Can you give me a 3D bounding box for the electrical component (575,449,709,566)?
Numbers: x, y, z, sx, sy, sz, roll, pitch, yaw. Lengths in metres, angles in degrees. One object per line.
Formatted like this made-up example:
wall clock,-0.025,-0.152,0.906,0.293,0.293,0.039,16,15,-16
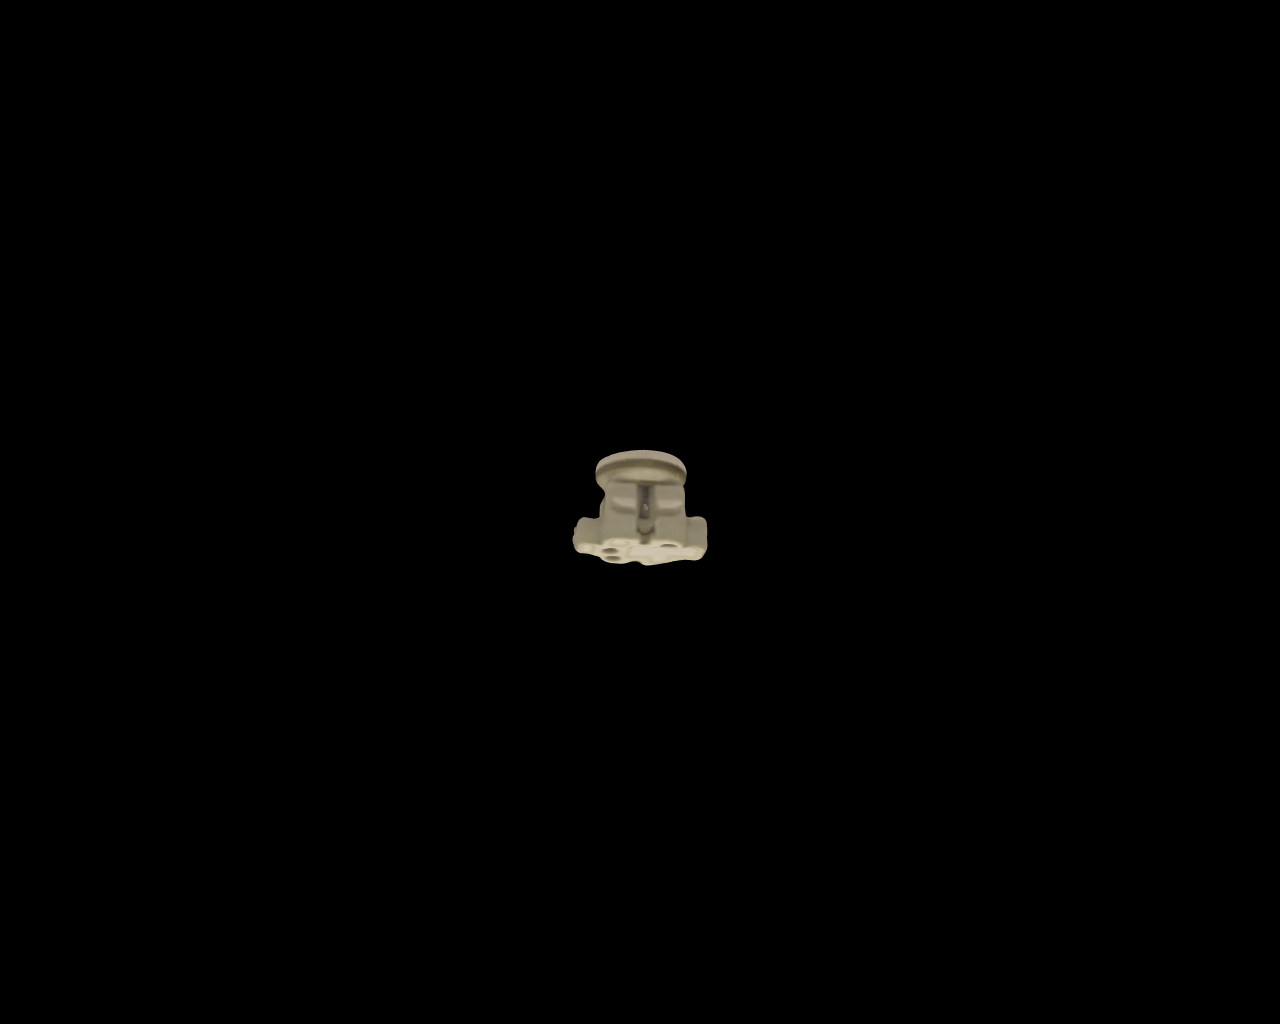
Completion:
electrical component,0.001,-0.003,0.650,0.078,0.057,0.058,2,-19,-7
